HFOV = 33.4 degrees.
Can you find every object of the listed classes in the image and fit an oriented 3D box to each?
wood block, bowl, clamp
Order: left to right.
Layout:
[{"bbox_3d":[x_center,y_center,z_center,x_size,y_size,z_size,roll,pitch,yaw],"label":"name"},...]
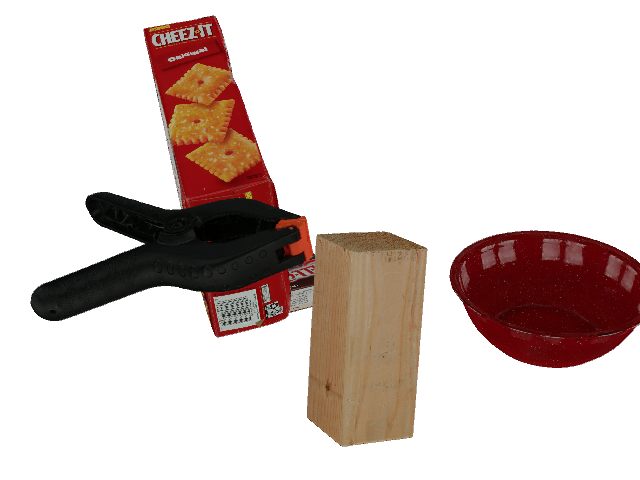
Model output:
[{"bbox_3d":[-0.094,0.010,0.664,0.172,0.039,0.120,0,42,21],"label":"clamp"},{"bbox_3d":[0.047,0.101,1.131,0.090,0.206,0.091,-3,14,-26],"label":"wood block"},{"bbox_3d":[0.182,0.053,0.850,0.162,0.055,0.162,0,29,0],"label":"bowl"}]

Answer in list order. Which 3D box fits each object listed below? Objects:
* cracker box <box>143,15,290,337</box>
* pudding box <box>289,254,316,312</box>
[{"bbox_3d":[-0.084,-0.056,0.877,0.072,0.214,0.164,-13,-43,-6],"label":"cracker box"},{"bbox_3d":[-0.034,0.056,1.409,0.113,0.039,0.090,-15,27,-29],"label":"pudding box"}]
